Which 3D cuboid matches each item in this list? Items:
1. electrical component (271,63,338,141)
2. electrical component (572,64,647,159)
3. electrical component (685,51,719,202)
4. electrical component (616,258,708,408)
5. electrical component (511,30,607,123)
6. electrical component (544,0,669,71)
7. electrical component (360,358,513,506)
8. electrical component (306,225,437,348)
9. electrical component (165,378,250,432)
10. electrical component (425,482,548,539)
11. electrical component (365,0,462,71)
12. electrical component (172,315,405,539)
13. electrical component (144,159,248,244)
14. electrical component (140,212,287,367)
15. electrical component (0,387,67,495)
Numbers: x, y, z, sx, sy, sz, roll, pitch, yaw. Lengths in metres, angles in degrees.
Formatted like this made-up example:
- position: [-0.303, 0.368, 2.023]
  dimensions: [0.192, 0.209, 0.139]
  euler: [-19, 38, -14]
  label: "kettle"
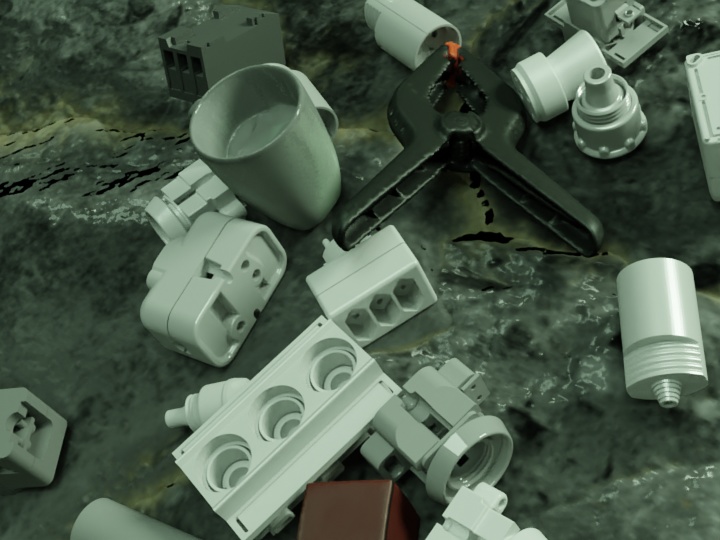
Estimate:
- position: [-0.053, -0.127, 0.809]
  dimensions: [0.043, 0.043, 0.081]
  euler: [-33, 51, -2]
  label: "electrical component"
- position: [0.158, -0.106, 0.693]
  dimensions: [0.048, 0.062, 0.048]
  euler: [-11, 54, 16]
  label: "electrical component"
- position: [0.237, -0.094, 0.657]
  dimensions: [0.062, 0.061, 0.096]
  euler: [-10, 46, 16]
  label: "electrical component"
- position: [0.169, 0.039, 0.601]
  dimensions: [0.043, 0.043, 0.081]
  euler: [-8, 55, 18]
  label: "electrical component"
- position: [0.136, -0.131, 0.731]
  dimensions: [0.055, 0.045, 0.045]
  euler: [-27, 51, 4]
  label: "electrical component"
- position: [0.167, -0.179, 0.740]
  dimensions: [0.042, 0.063, 0.081]
  euler: [-40, 51, -8]
  label: "electrical component"
- position: [0.048, 0.096, 0.604]
  dimensions: [0.078, 0.058, 0.057]
  euler: [-43, 49, -9]
  label: "electrical component"
- position: [0.000, 0.000, 0.697]
  dimensions: [0.066, 0.047, 0.076]
  euler: [-32, 51, 0]
  label: "electrical component"
- position: [-0.095, 0.090, 0.683]
  dimensions: [0.061, 0.035, 0.035]
  euler: [-13, 53, 17]
  label: "electrical component"
- position: [0.069, 0.151, 0.565]
  dimensions: [0.055, 0.048, 0.066]
  euler: [23, 68, 42]
  label: "electrical component"
- position: [0.034, -0.181, 0.810]
  dimensions: [0.043, 0.043, 0.081]
  euler: [-41, 52, -7]
  label: "electrical component"
- position: [-0.039, 0.097, 0.636]
  dimensions: [0.121, 0.063, 0.079]
  euler: [-43, 52, -9]
  label: "electrical component"
- position: [-0.122, -0.043, 0.780]
  dimensions: [0.055, 0.048, 0.066]
  euler: [-37, 51, -14]
  label: "electrical component"
- position: [-0.102, 0.011, 0.728]
  dimensions: [0.059, 0.053, 0.095]
  euler: [16, 65, 31]
  label: "electrical component"
- position: [-0.248, 0.116, 0.716]
  dimensions: [0.089, 0.055, 0.050]
  euler: [-7, 55, 19]
  label: "electrical component"
